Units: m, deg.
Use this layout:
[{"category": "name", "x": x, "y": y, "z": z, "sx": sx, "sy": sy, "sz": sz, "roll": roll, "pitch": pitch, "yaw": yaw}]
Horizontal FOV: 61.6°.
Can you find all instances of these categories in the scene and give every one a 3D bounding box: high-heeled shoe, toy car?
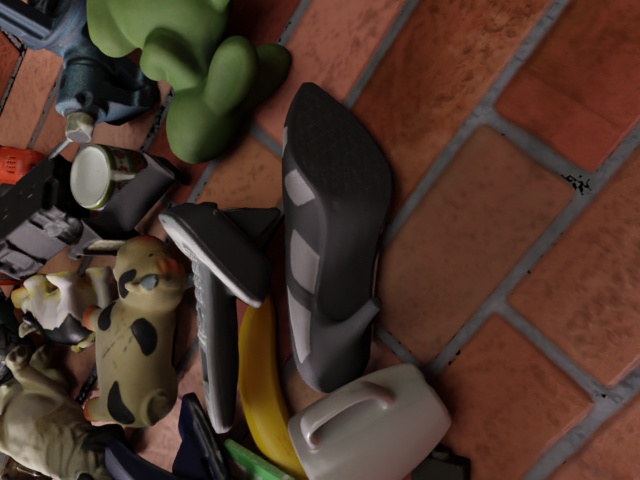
[{"category": "high-heeled shoe", "x": -0.001, "y": -0.001, "z": 0.461, "sx": 0.145, "sy": 0.086, "sz": 0.249, "roll": 125, "pitch": 141, "yaw": -53}, {"category": "toy car", "x": -0.421, "y": 0.137, "z": 0.691, "sx": 0.162, "sy": 0.102, "sz": 0.109, "roll": 27, "pitch": 76, "yaw": 35}]

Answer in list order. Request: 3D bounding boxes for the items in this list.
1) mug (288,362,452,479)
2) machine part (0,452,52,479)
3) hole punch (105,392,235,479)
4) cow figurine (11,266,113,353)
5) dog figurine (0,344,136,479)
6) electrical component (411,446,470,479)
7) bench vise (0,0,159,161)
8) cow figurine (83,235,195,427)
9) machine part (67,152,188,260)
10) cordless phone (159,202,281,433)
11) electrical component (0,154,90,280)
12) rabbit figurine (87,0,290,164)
[{"category": "mug", "x": 0.036, "y": 0.132, "z": 0.394, "sx": 0.107, "sy": 0.109, "sz": 0.081, "roll": -32, "pitch": 39, "yaw": -3}, {"category": "machine part", "x": -0.427, "y": 0.282, "z": 0.710, "sx": 0.243, "sy": 0.079, "sz": 0.079, "roll": -1, "pitch": 89, "yaw": 33}, {"category": "hole punch", "x": -0.133, "y": 0.220, "z": 0.489, "sx": 0.116, "sy": 0.092, "sz": 0.142, "roll": 54, "pitch": 144, "yaw": 24}, {"category": "cow figurine", "x": -0.308, "y": 0.086, "z": 0.638, "sx": 0.167, "sy": 0.068, "sz": 0.098, "roll": -13, "pitch": 86, "yaw": 40}, {"category": "dog figurine", "x": -0.300, "y": 0.227, "z": 0.630, "sx": 0.190, "sy": 0.172, "sz": 0.121, "roll": 39, "pitch": 78, "yaw": 0}, {"category": "electrical component", "x": 0.091, "y": 0.190, "z": 0.409, "sx": 0.094, "sy": 0.021, "sz": 0.063, "roll": 3, "pitch": 91, "yaw": 33}, {"category": "bench vise", "x": -0.279, "y": -0.217, "z": 0.536, "sx": 0.129, "sy": 0.240, "sz": 0.223, "roll": -2, "pitch": 72, "yaw": 36}, {"category": "cow figurine", "x": -0.182, "y": 0.092, "z": 0.550, "sx": 0.127, "sy": 0.085, "sz": 0.194, "roll": -4, "pitch": 85, "yaw": 39}, {"category": "machine part", "x": -0.199, "y": -0.031, "z": 0.567, "sx": 0.139, "sy": 0.084, "sz": 0.039, "roll": -45, "pitch": 72, "yaw": 14}, {"category": "cordless phone", "x": -0.091, "y": 0.059, "z": 0.469, "sx": 0.147, "sy": 0.089, "sz": 0.184, "roll": -172, "pitch": 82, "yaw": -67}, {"category": "electrical component", "x": -0.330, "y": -0.036, "z": 0.632, "sx": 0.115, "sy": 0.058, "sz": 0.134, "roll": -35, "pitch": 45, "yaw": 9}, {"category": "rabbit figurine", "x": -0.109, "y": -0.161, "z": 0.509, "sx": 0.159, "sy": 0.121, "sz": 0.170, "roll": -4, "pitch": 106, "yaw": 26}]
